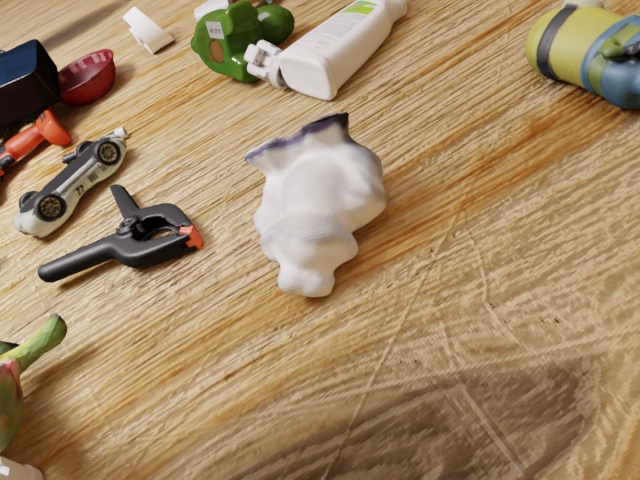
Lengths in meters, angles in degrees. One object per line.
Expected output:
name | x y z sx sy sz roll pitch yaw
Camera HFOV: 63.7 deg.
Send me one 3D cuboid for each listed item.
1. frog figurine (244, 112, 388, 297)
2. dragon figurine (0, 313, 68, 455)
frog figurine | 0.002 -0.026 0.509 0.137 0.122 0.161 -13 79 4
dragon figurine | -0.377 0.179 0.463 0.406 0.120 0.249 -31 35 22
